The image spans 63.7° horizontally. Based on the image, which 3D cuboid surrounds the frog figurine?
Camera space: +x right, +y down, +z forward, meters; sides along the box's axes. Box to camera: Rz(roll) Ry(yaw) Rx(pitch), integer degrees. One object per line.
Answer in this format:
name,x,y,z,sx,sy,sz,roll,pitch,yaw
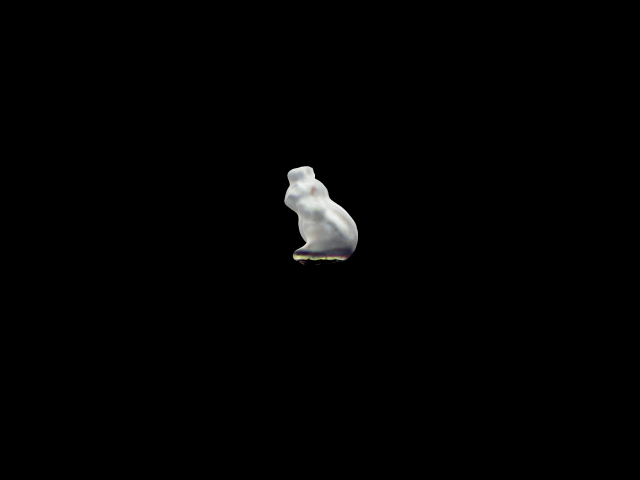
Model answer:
frog figurine,0.003,-0.043,0.850,0.122,0.161,0.137,-5,-10,28
